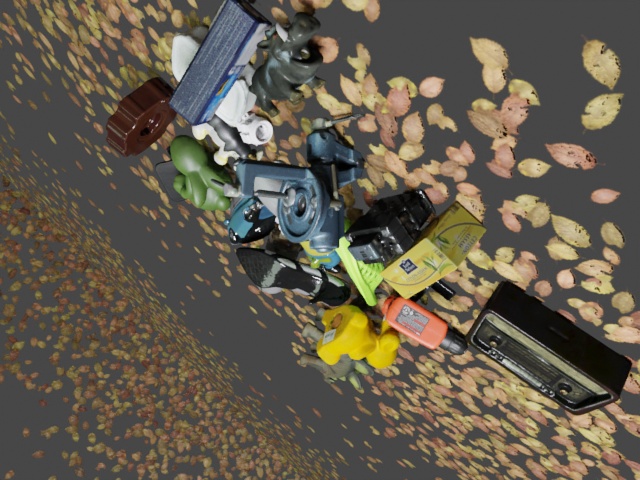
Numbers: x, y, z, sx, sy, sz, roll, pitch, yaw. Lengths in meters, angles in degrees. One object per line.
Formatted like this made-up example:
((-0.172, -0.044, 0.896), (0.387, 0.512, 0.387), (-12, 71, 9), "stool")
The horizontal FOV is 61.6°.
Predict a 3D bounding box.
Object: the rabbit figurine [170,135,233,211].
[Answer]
((-0.253, -0.132, 1.102), (0.159, 0.121, 0.170), (57, 176, 34), "rabbit figurine")

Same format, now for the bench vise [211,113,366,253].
((-0.037, -0.092, 0.836), (0.129, 0.240, 0.223), (12, 98, 53), "bench vise")

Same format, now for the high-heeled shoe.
((-0.052, 0.066, 1.153), (0.249, 0.145, 0.086), (34, 118, 23), "high-heeled shoe")

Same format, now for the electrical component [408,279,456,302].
((0.186, 0.079, 0.988), (0.119, 0.048, 0.074), (42, 151, 6), "electrical component")

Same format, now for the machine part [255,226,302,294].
((-0.096, 0.047, 1.227), (0.079, 0.079, 0.243), (36, 137, 12), "machine part")

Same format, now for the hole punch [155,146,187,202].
((-0.303, -0.162, 1.250), (0.116, 0.092, 0.142), (-10, 125, 11), "hole punch")

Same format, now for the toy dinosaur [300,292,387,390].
((0.061, 0.248, 1.312), (0.199, 0.105, 0.470), (25, 142, 15), "toy dinosaur")

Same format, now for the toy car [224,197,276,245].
((-0.151, -0.063, 1.166), (0.103, 0.109, 0.161), (61, 147, 18), "toy car")

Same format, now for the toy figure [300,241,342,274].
((-0.002, 0.000, 1.062), (0.180, 0.089, 0.082), (70, -176, -52), "toy figure")

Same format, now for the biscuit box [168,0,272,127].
((-0.160, -0.274, 0.843), (0.063, 0.059, 0.202), (42, 117, 1), "biscuit box")

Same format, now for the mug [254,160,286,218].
((-0.085, -0.107, 1.050), (0.107, 0.081, 0.109), (38, 141, 31), "mug")

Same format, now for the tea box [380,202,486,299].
((0.179, 0.021, 0.871), (0.068, 0.098, 0.169), (44, 152, 1), "tea box")

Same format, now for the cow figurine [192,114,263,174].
((-0.167, -0.189, 1.058), (0.167, 0.068, 0.098), (50, 144, -14), "cow figurine")

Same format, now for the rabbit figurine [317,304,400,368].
((0.103, 0.206, 1.138), (0.173, 0.122, 0.162), (40, 124, -22), "rabbit figurine")

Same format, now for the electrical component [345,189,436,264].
((0.107, -0.018, 0.871), (0.058, 0.134, 0.115), (53, 148, -15), "electrical component")

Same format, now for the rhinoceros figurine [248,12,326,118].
((-0.048, -0.265, 0.813), (0.112, 0.073, 0.190), (57, 152, -2), "rhinoceros figurine")

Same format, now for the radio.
((0.360, 0.180, 0.876), (0.230, 0.073, 0.131), (36, 150, 14), "radio")

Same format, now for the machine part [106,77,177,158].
((-0.365, -0.250, 1.116), (0.056, 0.179, 0.179), (42, 151, -2), "machine part")
